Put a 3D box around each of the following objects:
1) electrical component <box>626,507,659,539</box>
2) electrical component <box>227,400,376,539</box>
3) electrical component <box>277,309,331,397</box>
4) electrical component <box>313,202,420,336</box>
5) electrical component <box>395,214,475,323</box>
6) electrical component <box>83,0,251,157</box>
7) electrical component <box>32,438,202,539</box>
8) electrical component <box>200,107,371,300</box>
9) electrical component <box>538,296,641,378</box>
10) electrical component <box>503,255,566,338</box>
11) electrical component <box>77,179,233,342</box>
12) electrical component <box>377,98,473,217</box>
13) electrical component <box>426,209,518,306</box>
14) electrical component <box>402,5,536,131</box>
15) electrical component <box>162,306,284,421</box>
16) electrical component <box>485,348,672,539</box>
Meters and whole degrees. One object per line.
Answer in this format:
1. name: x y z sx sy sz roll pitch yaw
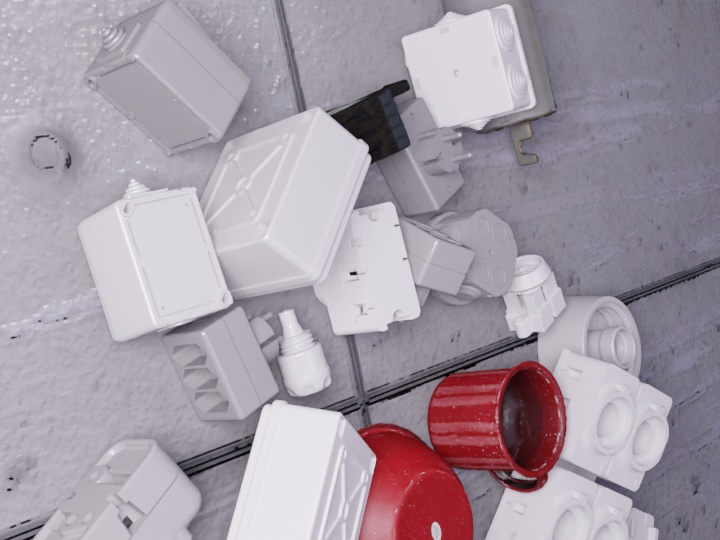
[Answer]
1. electrical component: 0.232 0.281 0.993 0.079 0.063 0.121 28 65 -39
2. electrical component: -0.036 0.157 0.722 0.108 0.056 0.108 61 39 -61
3. electrical component: -0.044 0.058 0.774 0.035 0.035 0.061 -23 98 -44
4. electrical component: 0.000 0.000 0.812 0.050 0.056 0.089 -19 97 -44
5. electrical component: 0.041 0.004 0.852 0.047 0.066 0.076 16 102 -42
6. electrical component: -0.128 -0.131 0.702 0.096 0.062 0.061 43 56 -32
7. electrical component: -0.143 0.156 0.646 0.059 0.054 0.095 55 50 -24
8. electrical component: -0.059 -0.042 0.724 0.056 0.109 0.108 37 59 -32
9. electrical component: 0.225 0.075 1.021 0.108 0.060 0.108 9 77 -43
10. electrical component: 0.153 0.020 0.970 0.066 0.048 0.055 -43 121 -40
11. electrical component: -0.134 -0.009 0.681 0.062 0.061 0.096 -17 88 -45
12. electrical component: 0.057 -0.094 0.870 0.047 0.076 0.083 -46 115 -39
13. electrical component: 0.091 -0.011 0.908 0.080 0.051 0.080 9 78 -44
14. electrical component: 0.089 -0.166 0.899 0.048 0.100 0.099 -26 102 -58
15. electrical component: -0.081 0.055 0.729 0.077 0.047 0.065 -35 108 -42
16. electrical component: 0.195 0.177 0.936 0.105 0.060 0.186 28 82 -38
